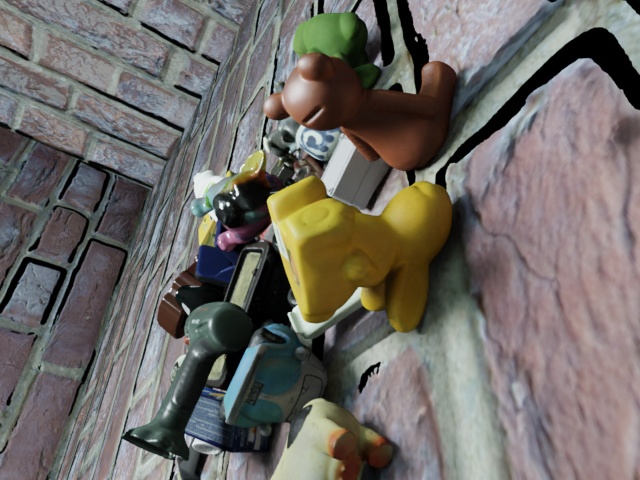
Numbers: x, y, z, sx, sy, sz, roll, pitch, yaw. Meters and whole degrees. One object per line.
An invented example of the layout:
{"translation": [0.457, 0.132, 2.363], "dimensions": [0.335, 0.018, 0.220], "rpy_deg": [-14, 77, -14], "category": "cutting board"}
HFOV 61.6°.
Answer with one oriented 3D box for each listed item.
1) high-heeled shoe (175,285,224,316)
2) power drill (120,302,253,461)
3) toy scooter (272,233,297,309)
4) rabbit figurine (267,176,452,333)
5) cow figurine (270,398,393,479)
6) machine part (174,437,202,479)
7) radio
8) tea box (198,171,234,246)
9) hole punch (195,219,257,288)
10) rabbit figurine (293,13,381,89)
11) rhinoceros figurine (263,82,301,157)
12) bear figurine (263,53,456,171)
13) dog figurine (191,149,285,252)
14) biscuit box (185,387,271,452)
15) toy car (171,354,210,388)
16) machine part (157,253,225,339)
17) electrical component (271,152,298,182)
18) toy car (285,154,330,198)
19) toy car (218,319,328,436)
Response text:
{"translation": [-0.217, 0.123, 0.969], "dimensions": [0.249, 0.145, 0.086], "rpy_deg": [-14, 55, 60], "category": "high-heeled shoe"}
{"translation": [-0.170, 0.176, 0.704], "dimensions": [0.232, 0.086, 0.207], "rpy_deg": [-31, 25, 56], "category": "power drill"}
{"translation": [-0.001, -0.002, 0.714], "dimensions": [0.135, 0.075, 0.184], "rpy_deg": [-55, 29, 26], "category": "toy scooter"}
{"translation": [0.054, 0.008, 0.510], "dimensions": [0.122, 0.173, 0.162], "rpy_deg": [27, 138, 68], "category": "rabbit figurine"}
{"translation": [-0.021, 0.246, 0.509], "dimensions": [0.127, 0.085, 0.194], "rpy_deg": [23, 92, 61], "category": "cow figurine"}
{"translation": [-0.205, 0.344, 0.875], "dimensions": [0.084, 0.039, 0.139], "rpy_deg": [178, 111, -74], "category": "machine part"}
{"translation": [-0.104, 0.119, 0.817], "dimensions": [0.131, 0.073, 0.229], "rpy_deg": [-14, 58, 63], "category": "radio"}
{"translation": [-0.216, -0.063, 1.242], "dimensions": [0.169, 0.068, 0.098], "rpy_deg": [-59, 24, 14], "category": "tea box"}
{"translation": [-0.152, 0.023, 0.958], "dimensions": [0.142, 0.116, 0.092], "rpy_deg": [-106, 38, -59], "category": "hole punch"}
{"translation": [0.034, -0.275, 0.890], "dimensions": [0.159, 0.121, 0.170], "rpy_deg": [18, 103, 60], "category": "rabbit figurine"}
{"translation": [-0.027, -0.192, 0.825], "dimensions": [0.190, 0.073, 0.112], "rpy_deg": [-32, 62, 56], "category": "rhinoceros figurine"}
{"translation": [0.047, -0.157, 0.601], "dimensions": [0.120, 0.196, 0.132], "rpy_deg": [-42, 32, 50], "category": "bear figurine"}
{"translation": [-0.094, -0.069, 0.814], "dimensions": [0.191, 0.108, 0.219], "rpy_deg": [-34, 4, -35], "category": "dog figurine"}
{"translation": [-0.147, 0.244, 0.750], "dimensions": [0.203, 0.059, 0.063], "rpy_deg": [-6, 71, 49], "category": "biscuit box"}
{"translation": [-0.200, 0.211, 0.939], "dimensions": [0.201, 0.073, 0.056], "rpy_deg": [-47, 31, 39], "category": "toy car"}
{"translation": [-0.249, 0.108, 1.060], "dimensions": [0.179, 0.056, 0.179], "rpy_deg": [-55, -8, -12], "category": "machine part"}
{"translation": [-0.079, -0.135, 1.043], "dimensions": [0.102, 0.045, 0.078], "rpy_deg": [-50, 29, 33], "category": "electrical component"}
{"translation": [-0.014, -0.100, 0.864], "dimensions": [0.089, 0.053, 0.202], "rpy_deg": [-62, 24, 17], "category": "toy car"}
{"translation": [-0.044, 0.158, 0.612], "dimensions": [0.109, 0.103, 0.161], "rpy_deg": [-64, -2, 3], "category": "toy car"}
